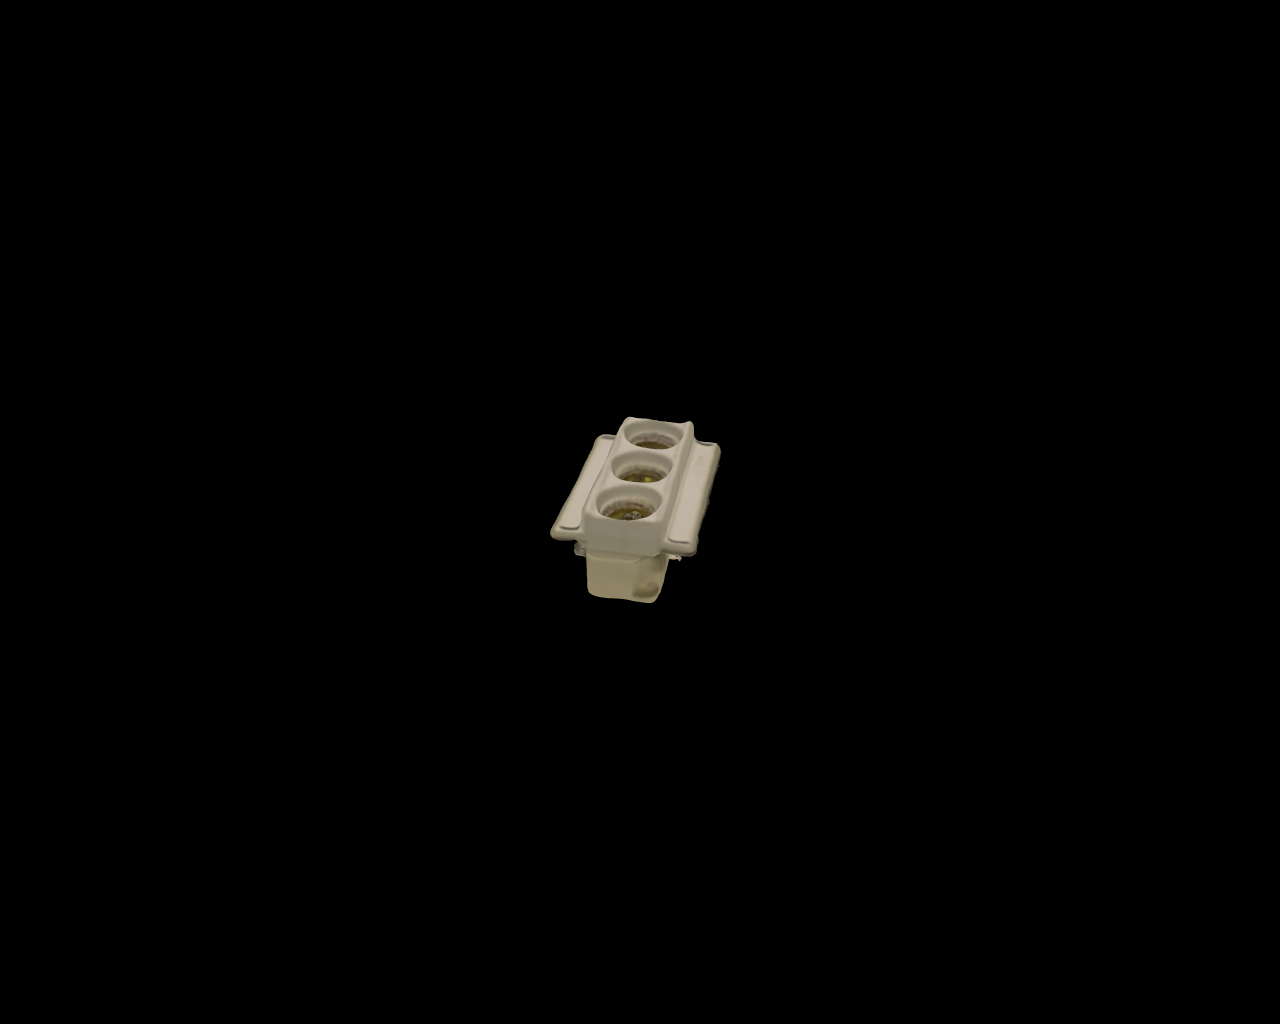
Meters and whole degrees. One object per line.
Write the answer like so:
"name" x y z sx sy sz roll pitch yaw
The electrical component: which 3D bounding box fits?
"electrical component" 0.001 -0.003 0.650 0.079 0.063 0.121 6 33 9
